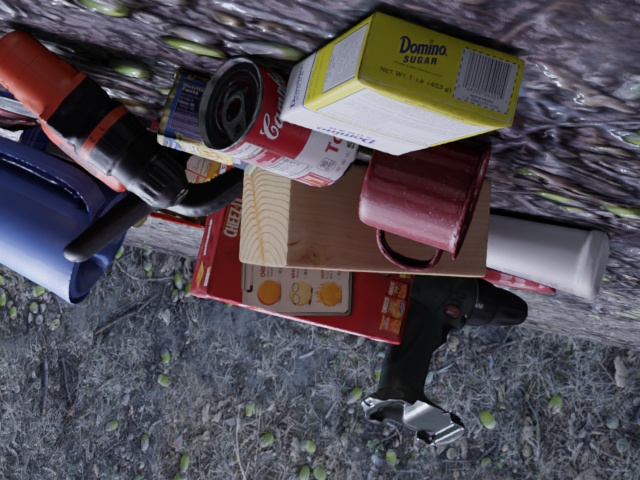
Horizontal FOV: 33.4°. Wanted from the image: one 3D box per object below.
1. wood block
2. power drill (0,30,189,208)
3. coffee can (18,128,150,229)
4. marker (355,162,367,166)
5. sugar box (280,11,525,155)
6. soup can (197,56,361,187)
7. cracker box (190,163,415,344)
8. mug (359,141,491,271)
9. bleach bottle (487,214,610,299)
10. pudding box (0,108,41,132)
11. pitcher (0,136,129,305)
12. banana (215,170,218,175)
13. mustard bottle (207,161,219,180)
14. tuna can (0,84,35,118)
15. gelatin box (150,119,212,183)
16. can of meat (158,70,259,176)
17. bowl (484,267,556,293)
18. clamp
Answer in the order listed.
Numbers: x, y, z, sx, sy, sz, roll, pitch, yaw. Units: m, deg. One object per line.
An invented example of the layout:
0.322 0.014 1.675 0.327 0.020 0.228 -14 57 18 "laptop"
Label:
0.042 -0.017 0.945 0.205 0.091 0.090 3 180 -30 "wood block"
-0.182 -0.087 0.888 0.184 0.057 0.188 42 173 -2 "power drill"
-0.264 -0.078 1.219 0.140 0.103 0.102 13 175 9 "coffee can"
0.033 -0.067 1.032 0.121 0.020 0.020 15 174 -19 "marker"
0.042 -0.090 0.649 0.093 0.048 0.176 16 178 -16 "sugar box"
-0.028 -0.083 0.768 0.102 0.068 0.069 18 173 -41 "soup can"
-0.007 0.001 1.068 0.213 0.164 0.072 16 172 -22 "cracker box"
0.078 -0.030 0.833 0.081 0.117 0.093 18 -151 11 "mug"
0.177 0.000 1.143 0.251 0.068 0.102 14 174 19 "bleach bottle"
-0.330 -0.140 1.081 0.089 0.039 0.114 17 174 -33 "pudding box"
-0.327 -0.047 1.117 0.243 0.149 0.145 26 -167 5 "pitcher"
-0.015 -0.046 1.133 0.197 0.070 0.037 28 -165 -27 "banana"
-0.097 -0.054 1.204 0.191 0.058 0.096 11 157 -3 "mustard bottle"
-0.279 -0.139 0.994 0.086 0.034 0.086 15 175 1 "tuna can"
-0.148 -0.077 1.098 0.030 0.073 0.089 13 176 26 "gelatin box"
-0.083 -0.094 0.856 0.084 0.057 0.102 16 175 -8 "can of meat"
0.208 0.019 1.280 0.162 0.055 0.162 14 174 1 "bowl"
-0.148 -0.075 1.002 0.210 0.164 0.036 -11 163 10 "clamp"
